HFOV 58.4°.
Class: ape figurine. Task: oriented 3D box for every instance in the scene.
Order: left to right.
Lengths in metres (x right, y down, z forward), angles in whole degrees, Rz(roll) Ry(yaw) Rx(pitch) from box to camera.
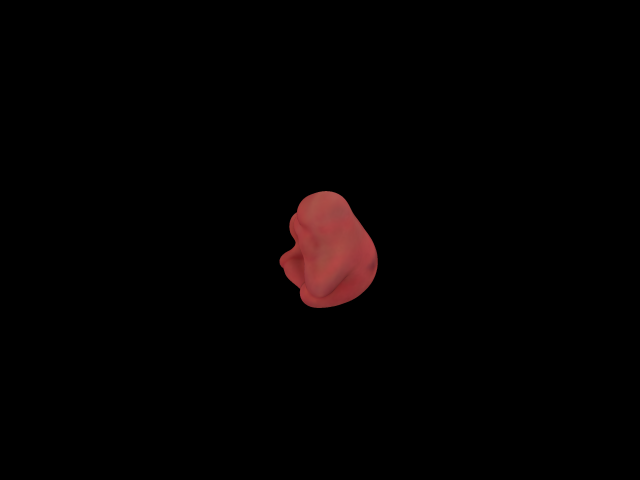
[{"bbox_3d":[0.004,0.001,0.400,0.076,0.092,0.078,7,50,7],"label":"ape figurine"}]
